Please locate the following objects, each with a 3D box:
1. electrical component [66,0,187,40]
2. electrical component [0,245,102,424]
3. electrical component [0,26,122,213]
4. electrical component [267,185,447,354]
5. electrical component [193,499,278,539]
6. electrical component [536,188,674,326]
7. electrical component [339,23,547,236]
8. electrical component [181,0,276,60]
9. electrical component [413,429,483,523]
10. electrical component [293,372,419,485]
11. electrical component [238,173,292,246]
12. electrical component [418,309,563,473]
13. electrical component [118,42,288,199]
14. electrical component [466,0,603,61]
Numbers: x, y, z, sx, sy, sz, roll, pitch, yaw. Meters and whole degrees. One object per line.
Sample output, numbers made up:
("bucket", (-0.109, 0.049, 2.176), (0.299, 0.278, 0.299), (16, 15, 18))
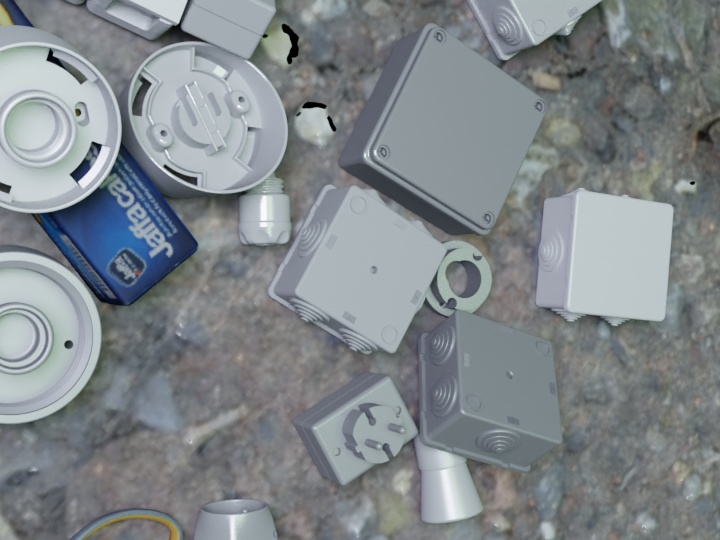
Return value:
("electrical component", (-0.169, -0.212, 0.641), (0.150, 0.062, 0.089), (23, 81, -22))
("electrical component", (-0.203, 0.038, 0.627), (0.108, 0.060, 0.108), (0, 90, -24))
("electrical component", (-0.180, -0.081, 0.583), (0.099, 0.064, 0.099), (-7, 107, -25))
("electrical component", (0.000, 0.000, 0.724), (0.100, 0.048, 0.099), (33, 77, -21))
("electrical component", (-0.092, 0.190, 0.678), (0.079, 0.043, 0.077), (-3, 91, -48))
("electrical component", (0.181, -0.009, 0.805), (0.100, 0.048, 0.099), (6, 87, -24))
("electrical component", (0.059, -0.094, 0.746), (0.109, 0.056, 0.108), (30, 78, -21))
("electrical component", (-0.073, -0.184, 0.665), (0.047, 0.065, 0.076), (21, 123, -23))
("electrical component", (0.059, 0.140, 0.755), (0.044, 0.044, 0.065), (-10, 90, -24))
("electrical component", (0.005, 0.106, 0.711), (0.066, 0.077, 0.047), (-31, 102, -21))
("electrical component", (-0.063, -0.047, 0.704), (0.035, 0.035, 0.061), (-1, 88, -24))
("electrical component", (0.090, 0.083, 0.743), (0.100, 0.048, 0.099), (19, 49, -23))
("electrical component", (-0.101, -0.091, 0.668), (0.099, 0.064, 0.099), (4, 82, -31))
("electrical component", (0.125, -0.214, 0.780), (0.100, 0.048, 0.099), (-36, 104, -19))
